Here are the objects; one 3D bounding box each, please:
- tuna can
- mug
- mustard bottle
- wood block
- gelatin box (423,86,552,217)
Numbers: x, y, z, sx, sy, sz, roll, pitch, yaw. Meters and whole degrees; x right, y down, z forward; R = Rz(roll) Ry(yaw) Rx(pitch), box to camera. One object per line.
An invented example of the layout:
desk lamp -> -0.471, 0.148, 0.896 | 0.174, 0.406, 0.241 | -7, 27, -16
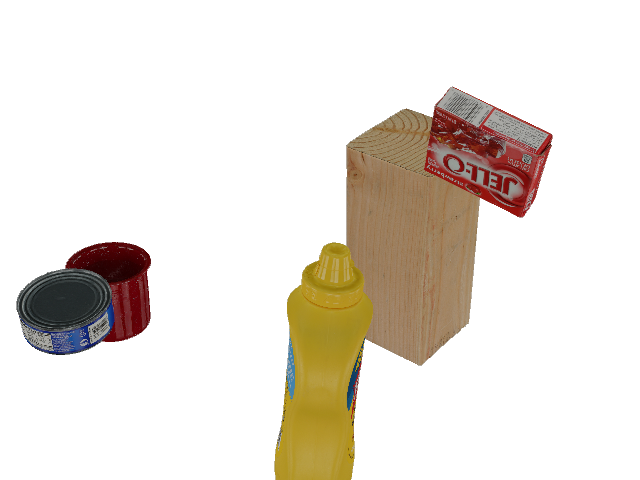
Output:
tuna can -> -0.233, 0.065, 0.979 | 0.086, 0.034, 0.086 | 0, 37, 0
mug -> -0.243, 0.055, 1.200 | 0.117, 0.081, 0.093 | 23, 37, 34
mustard bottle -> 0.002, 0.086, 0.734 | 0.058, 0.192, 0.096 | 7, 32, 3
wood block -> 0.084, -0.002, 0.979 | 0.091, 0.206, 0.090 | 24, 42, 32
gelatin box -> 0.125, -0.065, 0.807 | 0.089, 0.030, 0.073 | 29, -32, 18
